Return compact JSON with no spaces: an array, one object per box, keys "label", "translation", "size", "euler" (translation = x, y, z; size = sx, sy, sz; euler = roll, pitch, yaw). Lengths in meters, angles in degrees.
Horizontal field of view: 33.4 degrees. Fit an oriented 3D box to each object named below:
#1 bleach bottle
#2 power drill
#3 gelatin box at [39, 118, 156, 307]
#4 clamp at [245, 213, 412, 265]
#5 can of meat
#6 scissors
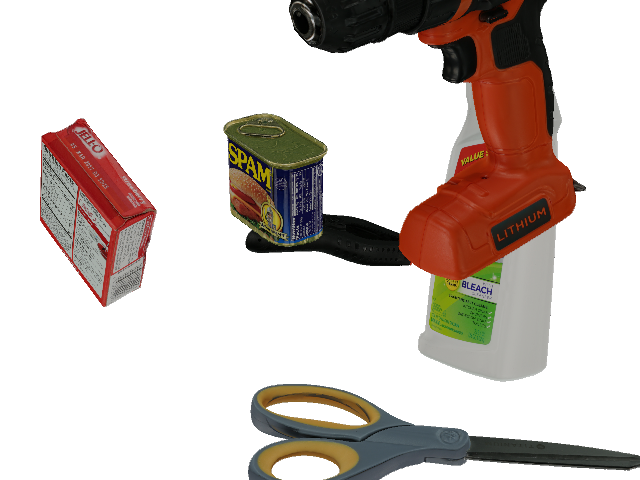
[{"label":"bleach bottle","translation":[0.129,-0.028,0.799],"size":[0.067,0.251,0.103],"euler":[-8,16,-38]},{"label":"power drill","translation":[0.071,-0.076,0.542],"size":[0.184,0.188,0.057],"euler":[-27,38,-27]},{"label":"gelatin box","translation":[-0.130,-0.015,0.615],"size":[0.030,0.073,0.089],"euler":[-30,-20,-30]},{"label":"clamp","translation":[0.006,-0.004,1.184],"size":[0.210,0.036,0.164],"euler":[15,20,-5]},{"label":"can of meat","translation":[-0.040,-0.052,0.929],"size":[0.057,0.084,0.102],"euler":[-20,36,-30]},{"label":"scissors","translation":[0.052,0.112,0.532],"size":[0.202,0.016,0.096],"euler":[11,29,19]}]
